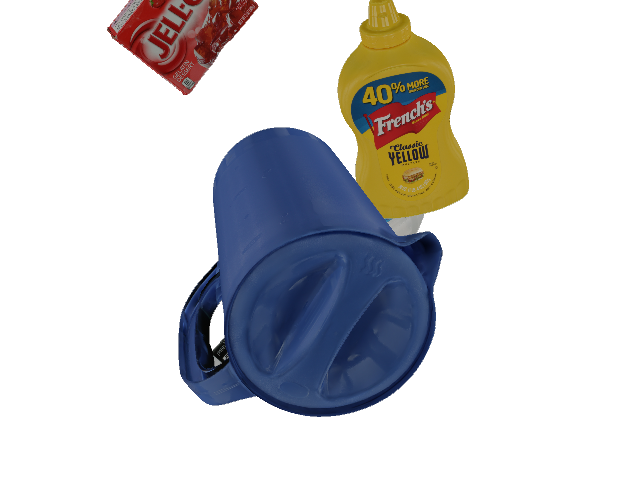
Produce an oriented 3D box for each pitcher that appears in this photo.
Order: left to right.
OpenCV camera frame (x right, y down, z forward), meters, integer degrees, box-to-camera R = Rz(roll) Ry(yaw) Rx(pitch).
[{"bbox_3d":[-0.022,0.012,0.759,0.149,0.145,0.243,6,23,-14],"label":"pitcher"}]

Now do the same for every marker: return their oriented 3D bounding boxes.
[{"bbox_3d":[-0.063,0.075,0.962,0.020,0.121,0.020,37,-19,14],"label":"marker"}]

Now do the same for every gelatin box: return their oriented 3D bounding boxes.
[{"bbox_3d":[-0.102,-0.165,0.795,0.073,0.089,0.030,37,5,-32],"label":"gelatin box"}]

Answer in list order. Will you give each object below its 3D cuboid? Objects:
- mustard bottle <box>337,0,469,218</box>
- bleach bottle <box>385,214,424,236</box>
[{"bbox_3d":[0.065,-0.112,0.887,0.096,0.191,0.058,-11,34,4],"label":"mustard bottle"},{"bbox_3d":[0.036,-0.006,1.262,0.103,0.068,0.250,23,39,32],"label":"bleach bottle"}]
